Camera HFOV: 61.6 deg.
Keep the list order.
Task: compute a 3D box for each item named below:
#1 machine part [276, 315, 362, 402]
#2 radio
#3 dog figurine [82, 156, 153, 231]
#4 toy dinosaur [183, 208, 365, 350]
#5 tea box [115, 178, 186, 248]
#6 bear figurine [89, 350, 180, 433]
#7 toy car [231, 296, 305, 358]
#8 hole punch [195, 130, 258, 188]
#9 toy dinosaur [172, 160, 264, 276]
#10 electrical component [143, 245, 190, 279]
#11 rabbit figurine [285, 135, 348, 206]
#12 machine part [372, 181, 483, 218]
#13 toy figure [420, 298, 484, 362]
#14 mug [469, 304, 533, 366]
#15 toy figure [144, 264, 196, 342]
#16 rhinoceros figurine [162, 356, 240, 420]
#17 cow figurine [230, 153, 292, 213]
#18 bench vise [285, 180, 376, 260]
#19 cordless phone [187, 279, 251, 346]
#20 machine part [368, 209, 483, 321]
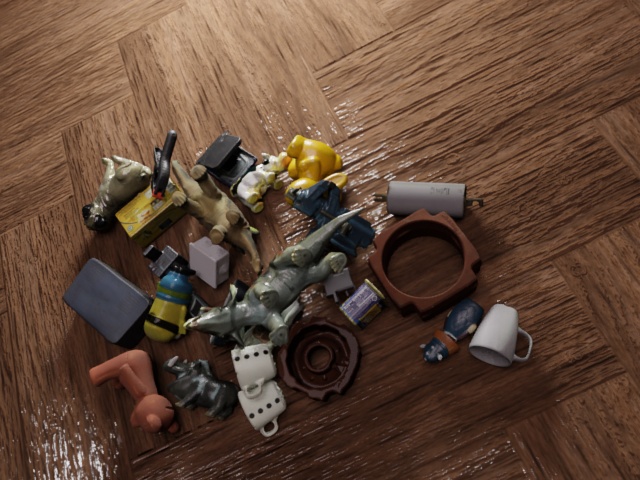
[{"bbox_3d":[0.001,0.249,1.128,0.179,0.056,0.179,-5,66,12],"label":"machine part"},{"bbox_3d":[-0.505,0.154,1.303,0.230,0.073,0.131,30,79,26],"label":"radio"},{"bbox_3d":[-0.525,-0.108,1.396,0.172,0.121,0.190,0,69,47],"label":"dog figurine"},{"bbox_3d":[-0.077,0.081,1.080,0.405,0.131,0.192,-43,23,-21],"label":"toy dinosaur"},{"bbox_3d":[-0.425,-0.075,1.380,0.169,0.068,0.098,-40,61,-3],"label":"tea box"},{"bbox_3d":[-0.395,0.344,1.166,0.132,0.120,0.196,-30,68,6],"label":"bear figurine"},{"bbox_3d":[-0.112,0.197,1.181,0.074,0.056,0.201,33,79,25],"label":"toy car"},{"bbox_3d":[-0.239,-0.205,1.385,0.116,0.092,0.142,25,75,46],"label":"hole punch"},{"bbox_3d":[-0.256,-0.076,1.261,0.105,0.198,0.472,-39,63,-2],"label":"toy dinosaur"},{"bbox_3d":[-0.366,0.054,1.280,0.048,0.119,0.075,35,78,26],"label":"electrical component"},{"bbox_3d":[-0.020,-0.138,1.269,0.162,0.121,0.173,22,53,1],"label":"rabbit figurine"},{"bbox_3d":[0.237,-0.091,1.196,0.243,0.079,0.079,5,69,18],"label":"machine part"},{"bbox_3d":[0.267,0.187,1.079,0.058,0.064,0.154,41,87,-11],"label":"toy figure"},{"bbox_3d":[0.357,0.183,1.044,0.110,0.080,0.107,14,64,24],"label":"mug"},{"bbox_3d":[-0.347,0.146,1.239,0.082,0.089,0.180,15,90,60],"label":"toy figure"},{"bbox_3d":[-0.264,0.315,1.163,0.191,0.073,0.112,19,75,22],"label":"rhinoceros figurine"},{"bbox_3d":[-0.146,-0.158,1.343,0.098,0.068,0.167,32,78,31],"label":"cow figurine"},{"bbox_3d":[-0.005,-0.005,1.180,0.240,0.223,0.129,-60,20,2],"label":"bench vise"},{"bbox_3d":[-0.233,0.142,1.221,0.184,0.088,0.146,31,101,40],"label":"cordless phone"},{"bbox_3d":[0.220,0.052,1.136,0.201,0.087,0.202,-32,61,0],"label":"machine part"}]
